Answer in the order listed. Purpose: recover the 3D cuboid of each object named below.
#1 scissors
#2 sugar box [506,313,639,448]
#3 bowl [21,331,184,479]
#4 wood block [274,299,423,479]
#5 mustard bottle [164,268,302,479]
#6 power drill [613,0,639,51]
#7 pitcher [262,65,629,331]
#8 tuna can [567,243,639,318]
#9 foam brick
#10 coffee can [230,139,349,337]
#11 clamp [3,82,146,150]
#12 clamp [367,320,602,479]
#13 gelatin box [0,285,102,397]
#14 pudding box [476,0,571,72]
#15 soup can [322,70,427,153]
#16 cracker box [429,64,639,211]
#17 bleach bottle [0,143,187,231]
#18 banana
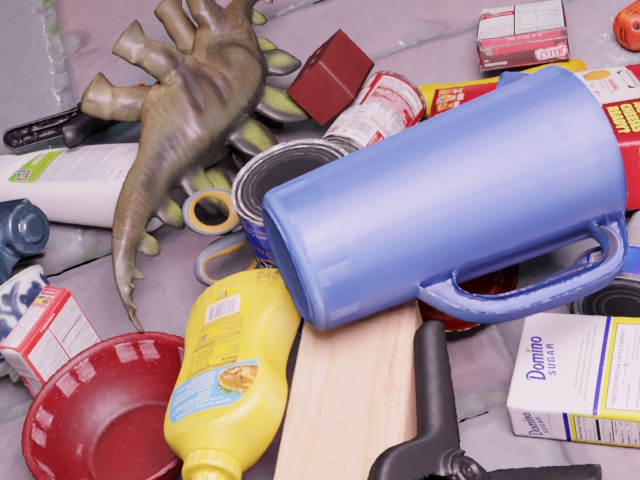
[{"bbox_3d":[-0.046,-0.031,0.964,0.201,0.096,0.016,-39,9,-34],"label":"scissors"},{"bbox_3d":[0.232,0.103,0.775,0.176,0.048,0.093,1,46,25],"label":"sugar box"},{"bbox_3d":[-0.153,0.151,0.856,0.162,0.055,0.162,-10,43,10],"label":"bowl"},{"bbox_3d":[0.027,0.150,0.766,0.090,0.091,0.206,-4,45,16],"label":"wood block"},{"bbox_3d":[-0.066,0.111,0.777,0.096,0.058,0.191,-21,37,26],"label":"mustard bottle"},{"bbox_3d":[0.410,-0.219,1.034,0.184,0.057,0.188,-35,42,-11],"label":"power drill"},{"bbox_3d":[0.091,-0.018,0.767,0.242,0.145,0.149,-22,19,-10],"label":"pitcher"},{"bbox_3d":[0.231,0.042,0.807,0.086,0.086,0.033,3,48,22],"label":"tuna can"},{"bbox_3d":[0.011,-0.160,1.051,0.053,0.051,0.078,-37,17,36],"label":"foam brick"},{"bbox_3d":[-0.006,0.001,0.894,0.103,0.140,0.103,-10,43,10],"label":"coffee can"},{"bbox_3d":[-0.260,-0.134,1.170,0.120,0.039,0.171,5,24,30],"label":"clamp"},{"bbox_3d":[0.096,0.159,0.689,0.164,0.036,0.209,37,42,2],"label":"clamp"},{"bbox_3d":[-0.227,0.095,0.915,0.030,0.089,0.073,7,48,28],"label":"gelatin box"},{"bbox_3d":[0.207,-0.210,1.089,0.090,0.039,0.113,-5,28,13],"label":"pudding box"},{"bbox_3d":[0.051,-0.108,1.039,0.069,0.068,0.102,15,53,31],"label":"soup can"},{"bbox_3d":[0.201,-0.084,0.939,0.214,0.072,0.164,-5,30,15],"label":"cracker box"},{"bbox_3d":[-0.261,-0.062,1.110,0.251,0.068,0.102,5,39,29],"label":"bleach bottle"},{"bbox_3d":[0.165,-0.150,1.064,0.198,0.037,0.069,-4,45,16],"label":"banana"}]
